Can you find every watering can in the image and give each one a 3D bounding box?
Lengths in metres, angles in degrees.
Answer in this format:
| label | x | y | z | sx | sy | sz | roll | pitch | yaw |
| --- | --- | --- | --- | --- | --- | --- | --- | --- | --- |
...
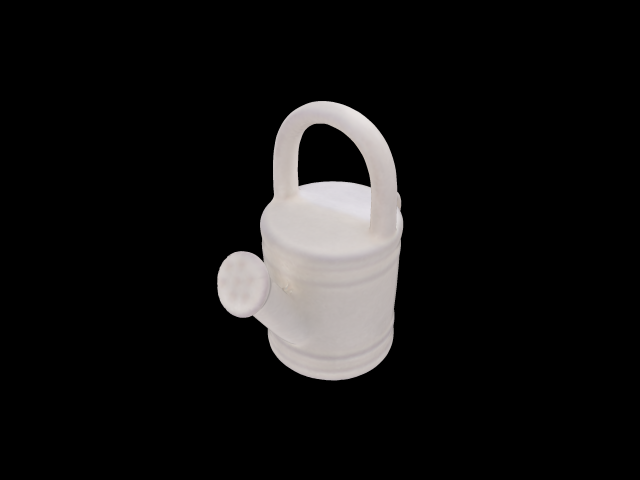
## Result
| label | x | y | z | sx | sy | sz | roll | pitch | yaw |
| --- | --- | --- | --- | --- | --- | --- | --- | --- | --- |
| watering can | 0.006 | 0.002 | 0.399 | 0.100 | 0.194 | 0.173 | 9 | 37 | 13 |
